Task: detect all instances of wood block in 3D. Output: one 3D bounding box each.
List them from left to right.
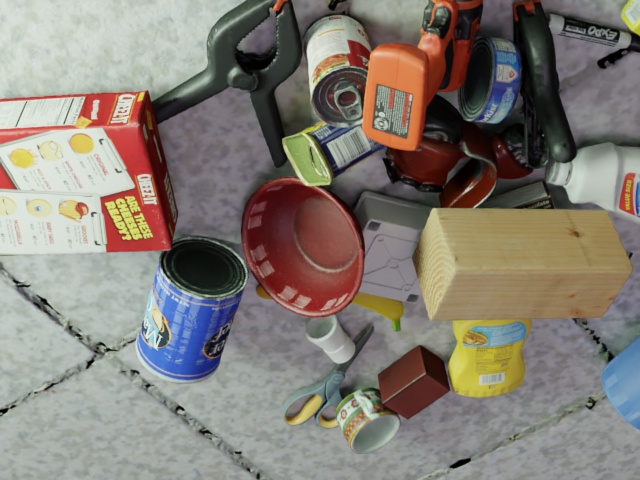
[{"bbox_3d":[0.217,0.026,1.158,0.205,0.091,0.090,0,140,-16],"label":"wood block"}]

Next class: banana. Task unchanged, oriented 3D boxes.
[{"bbox_3d":[0.025,0.066,1.273,0.197,0.037,0.070,17,118,-19],"label":"banana"}]

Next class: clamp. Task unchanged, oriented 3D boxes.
[{"bbox_3d":[-0.069,-0.161,1.067,0.164,0.036,0.210,19,129,-24],"label":"clamp"},{"bbox_3d":[0.218,-0.149,1.049,0.039,0.120,0.171,-12,100,-8],"label":"clamp"}]

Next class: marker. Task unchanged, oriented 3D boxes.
[{"bbox_3d":[0.283,-0.209,1.083,0.121,0.020,0.020,9,129,-15],"label":"marker"}]

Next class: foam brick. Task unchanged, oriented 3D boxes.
[{"bbox_3d":[0.121,0.184,1.381,0.051,0.053,0.078,34,120,-31],"label":"foam brick"}]

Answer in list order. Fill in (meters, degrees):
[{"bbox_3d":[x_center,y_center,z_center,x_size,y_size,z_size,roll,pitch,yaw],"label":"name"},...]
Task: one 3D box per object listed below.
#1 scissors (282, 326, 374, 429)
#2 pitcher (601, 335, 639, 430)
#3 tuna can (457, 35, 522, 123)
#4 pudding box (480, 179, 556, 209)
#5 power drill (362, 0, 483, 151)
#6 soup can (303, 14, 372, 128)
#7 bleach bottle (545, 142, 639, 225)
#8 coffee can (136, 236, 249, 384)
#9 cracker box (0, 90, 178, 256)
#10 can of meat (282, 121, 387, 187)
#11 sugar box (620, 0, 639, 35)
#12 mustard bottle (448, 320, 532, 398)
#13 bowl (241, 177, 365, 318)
[{"bbox_3d":[0.032,0.189,1.398,0.096,0.016,0.202,31,121,-31],"label":"scissors"},{"bbox_3d":[0.483,0.138,1.349,0.149,0.145,0.243,33,124,-16],"label":"pitcher"},{"bbox_3d":[0.169,-0.160,1.067,0.033,0.086,0.086,5,130,-15],"label":"tuna can"},{"bbox_3d":[0.220,-0.011,1.233,0.113,0.039,0.090,-21,130,10],"label":"pudding box"},{"bbox_3d":[0.102,-0.184,0.977,0.057,0.187,0.184,18,135,18],"label":"power drill"},{"bbox_3d":[0.020,-0.165,1.032,0.068,0.102,0.068,-4,131,-4],"label":"soup can"},{"bbox_3d":[0.372,-0.054,1.202,0.250,0.068,0.103,8,130,-11],"label":"bleach bottle"},{"bbox_3d":[-0.148,0.081,1.223,0.102,0.103,0.140,9,129,-15],"label":"coffee can"},{"bbox_3d":[-0.265,-0.065,1.087,0.214,0.072,0.164,-3,132,5],"label":"cracker box"},{"bbox_3d":[0.020,-0.099,1.078,0.084,0.102,0.057,-30,100,-14],"label":"can of meat"},{"bbox_3d":[0.399,-0.218,1.072,0.176,0.048,0.093,22,124,-23],"label":"sugar box"},{"bbox_3d":[0.213,0.113,1.327,0.096,0.058,0.192,-5,131,-3],"label":"mustard bottle"},{"bbox_3d":[-0.008,0.001,1.173,0.162,0.055,0.162,14,116,31],"label":"bowl"}]
